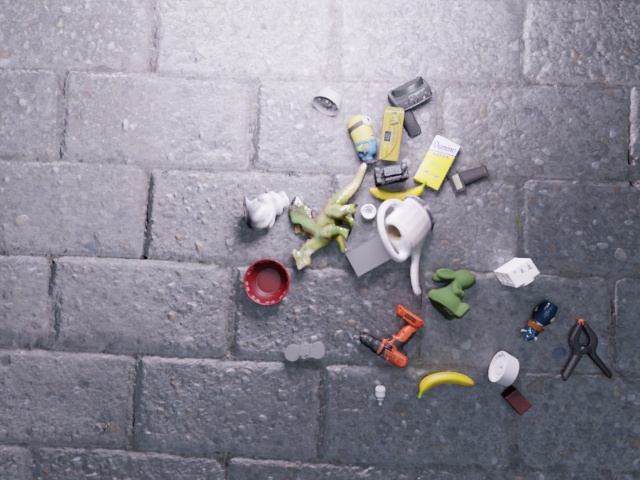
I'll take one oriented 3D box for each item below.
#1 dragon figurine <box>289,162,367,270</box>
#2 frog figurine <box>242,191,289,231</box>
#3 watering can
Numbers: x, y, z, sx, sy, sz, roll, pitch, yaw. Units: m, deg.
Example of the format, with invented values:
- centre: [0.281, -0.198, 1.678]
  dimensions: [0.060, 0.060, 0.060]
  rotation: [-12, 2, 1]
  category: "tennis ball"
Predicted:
- centre: [0.005, -0.090, 1.779]
  dimensions: [0.243, 0.121, 0.412]
  rotation: [14, 86, 10]
  category: "dragon figurine"
- centre: [-0.182, -0.100, 1.776]
  dimensions: [0.160, 0.125, 0.134]
  rotation: [-9, 121, -7]
  category: "frog figurine"
- centre: [0.305, -0.001, 1.735]
  dimensions: [0.228, 0.104, 0.343]
  rotation: [-43, 114, -31]
  category: "watering can"
